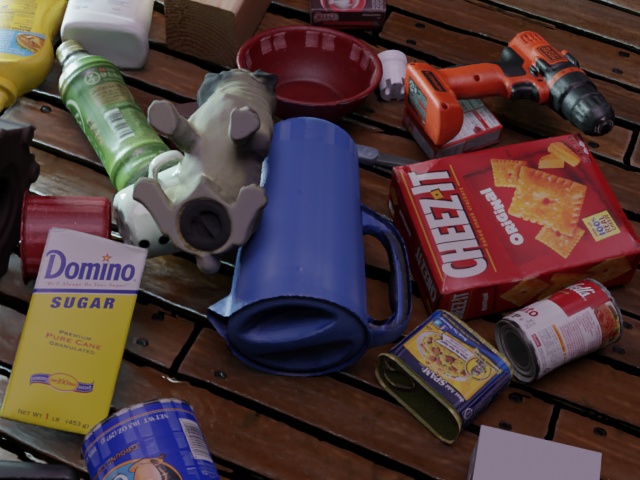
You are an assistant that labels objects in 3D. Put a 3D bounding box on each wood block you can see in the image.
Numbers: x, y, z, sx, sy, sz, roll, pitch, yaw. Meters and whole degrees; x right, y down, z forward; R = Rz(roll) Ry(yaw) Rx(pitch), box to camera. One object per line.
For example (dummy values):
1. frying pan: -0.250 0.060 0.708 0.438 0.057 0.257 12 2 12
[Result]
1. wood block: -0.103 -0.315 1.269 0.090 0.091 0.206 18 55 8

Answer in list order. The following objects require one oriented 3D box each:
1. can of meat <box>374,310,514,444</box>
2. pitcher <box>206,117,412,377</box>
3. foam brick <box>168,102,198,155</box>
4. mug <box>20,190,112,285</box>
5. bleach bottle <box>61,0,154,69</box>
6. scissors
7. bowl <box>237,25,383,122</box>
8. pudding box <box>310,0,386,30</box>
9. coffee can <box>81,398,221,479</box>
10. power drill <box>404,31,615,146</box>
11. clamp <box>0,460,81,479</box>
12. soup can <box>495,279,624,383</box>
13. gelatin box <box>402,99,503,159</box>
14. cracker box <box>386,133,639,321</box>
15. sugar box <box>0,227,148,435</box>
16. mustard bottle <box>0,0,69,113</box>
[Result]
1. can of meat: 0.116 0.124 0.993 0.083 0.057 0.102 -37 65 -28
2. pitcher: -0.007 0.001 1.034 0.145 0.149 0.243 -26 43 31
3. foam brick: -0.125 -0.115 1.150 0.078 0.051 0.053 -11 56 -11
4. mug: -0.248 -0.006 1.052 0.081 0.093 0.117 1 18 -9
5. bleach bottle: -0.236 -0.316 1.280 0.102 0.068 0.250 7 52 -1
6. scissors: 0.038 -0.081 1.157 0.202 0.016 0.096 26 55 15
7. bowl: -0.013 -0.175 1.185 0.162 0.055 0.162 4 42 -4
8. pudding box: 0.032 -0.308 1.302 0.090 0.039 0.113 0 55 -3
9. coffee can: -0.129 0.218 0.884 0.102 0.103 0.140 -18 58 -16
10. power drill: 0.197 -0.153 1.139 0.187 0.057 0.184 -12 39 -16
11. clamp: -0.334 0.218 0.912 0.210 0.036 0.164 26 58 17
12. soup can: 0.227 0.087 1.018 0.102 0.068 0.068 -23 59 -18
13. gelatin box: 0.148 -0.129 1.189 0.089 0.030 0.073 -21 57 -18
14. cracker box: 0.194 -0.016 1.087 0.213 0.072 0.164 -11 55 -10
15. sugar box: -0.221 0.083 0.963 0.093 0.048 0.176 14 78 -13
16. mustard bottle: -0.346 -0.218 1.205 0.096 0.058 0.191 5 54 0
